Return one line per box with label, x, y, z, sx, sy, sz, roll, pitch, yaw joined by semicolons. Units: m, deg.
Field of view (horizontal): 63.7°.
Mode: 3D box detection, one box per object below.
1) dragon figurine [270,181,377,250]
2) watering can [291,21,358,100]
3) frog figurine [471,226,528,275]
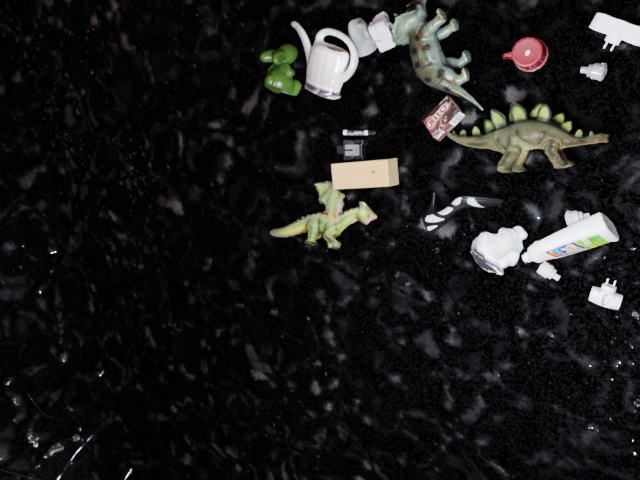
dragon figurine;0.006;-0.094;1.862;0.411;0.121;0.243;12;88;25
watering can;-0.001;-0.611;1.752;0.352;0.104;0.220;37;123;38
frog figurine;0.547;0.018;1.571;0.139;0.120;0.160;38;80;27
